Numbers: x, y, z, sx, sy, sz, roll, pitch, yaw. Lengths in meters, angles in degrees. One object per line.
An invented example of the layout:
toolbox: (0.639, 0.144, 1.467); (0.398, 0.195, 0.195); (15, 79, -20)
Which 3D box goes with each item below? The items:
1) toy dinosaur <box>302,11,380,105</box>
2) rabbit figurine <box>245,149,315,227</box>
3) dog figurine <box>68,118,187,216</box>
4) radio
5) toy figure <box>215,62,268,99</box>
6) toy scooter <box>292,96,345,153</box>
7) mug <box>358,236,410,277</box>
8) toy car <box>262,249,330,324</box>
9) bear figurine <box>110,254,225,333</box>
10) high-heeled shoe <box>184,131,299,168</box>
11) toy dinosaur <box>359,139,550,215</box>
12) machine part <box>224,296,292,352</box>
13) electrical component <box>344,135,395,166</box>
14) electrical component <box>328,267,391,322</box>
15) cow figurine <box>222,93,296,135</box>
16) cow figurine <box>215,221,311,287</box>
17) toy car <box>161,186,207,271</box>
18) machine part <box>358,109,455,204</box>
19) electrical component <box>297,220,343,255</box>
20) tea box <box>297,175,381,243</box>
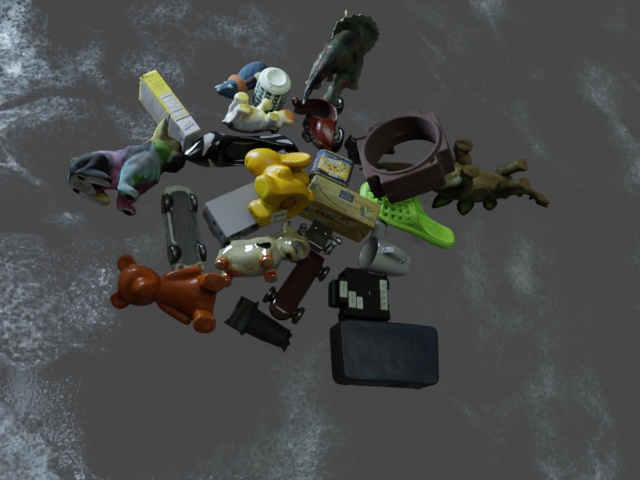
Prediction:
toy dinosaur: (0.055, -0.460, 1.343); (0.131, 0.192, 0.405); (20, 31, 2)
rabbit figurine: (-0.092, -0.137, 1.144); (0.162, 0.121, 0.173); (-22, 56, -21)
dog figurine: (-0.393, -0.169, 1.126); (0.191, 0.108, 0.219); (23, 56, -6)
radio: (0.140, 0.245, 1.150); (0.230, 0.073, 0.131); (7, 65, -16)
toy figure: (-0.191, -0.389, 1.324); (0.057, 0.064, 0.154); (52, 58, -11)
toy scooter: (-0.008, -0.301, 1.345); (0.135, 0.075, 0.184); (11, 60, -16)
mug: (0.161, 0.042, 1.236); (0.107, 0.109, 0.081); (21, 61, -25)
toy car: (-0.048, 0.095, 1.150); (0.089, 0.053, 0.202); (32, 43, 1)
bear figurine: (-0.294, 0.097, 1.025); (0.196, 0.132, 0.120); (15, 88, -21)
high-heeled shoe: (-0.168, -0.191, 1.200); (0.145, 0.086, 0.249); (24, 35, 30)
toy dinosaur: (0.339, -0.147, 1.330); (0.472, 0.198, 0.105); (17, 60, -4)
machine part: (-0.119, 0.176, 1.102); (0.139, 0.039, 0.084); (33, 63, -4)
electrical component: (0.127, -0.228, 1.377); (0.119, 0.047, 0.075); (-4, 68, -22)
electrical component: (0.086, 0.124, 1.194); (0.134, 0.058, 0.115); (10, 61, -15)
cow figurine: (-0.144, -0.284, 1.285); (0.167, 0.098, 0.068); (7, 54, -36)
cow figurine: (-0.116, 0.026, 1.126); (0.195, 0.085, 0.127); (-8, 39, 3)
toy car: (-0.287, -0.021, 1.124); (0.073, 0.056, 0.202); (-3, 69, -28)
machine part: (0.196, -0.197, 1.244); (0.202, 0.087, 0.201); (-18, 50, 12)
electrical component: (-0.003, -0.005, 1.227); (0.102, 0.045, 0.078); (37, 61, -1)
tea box: (0.042, -0.070, 1.243); (0.169, 0.098, 0.068); (24, 62, -10)
